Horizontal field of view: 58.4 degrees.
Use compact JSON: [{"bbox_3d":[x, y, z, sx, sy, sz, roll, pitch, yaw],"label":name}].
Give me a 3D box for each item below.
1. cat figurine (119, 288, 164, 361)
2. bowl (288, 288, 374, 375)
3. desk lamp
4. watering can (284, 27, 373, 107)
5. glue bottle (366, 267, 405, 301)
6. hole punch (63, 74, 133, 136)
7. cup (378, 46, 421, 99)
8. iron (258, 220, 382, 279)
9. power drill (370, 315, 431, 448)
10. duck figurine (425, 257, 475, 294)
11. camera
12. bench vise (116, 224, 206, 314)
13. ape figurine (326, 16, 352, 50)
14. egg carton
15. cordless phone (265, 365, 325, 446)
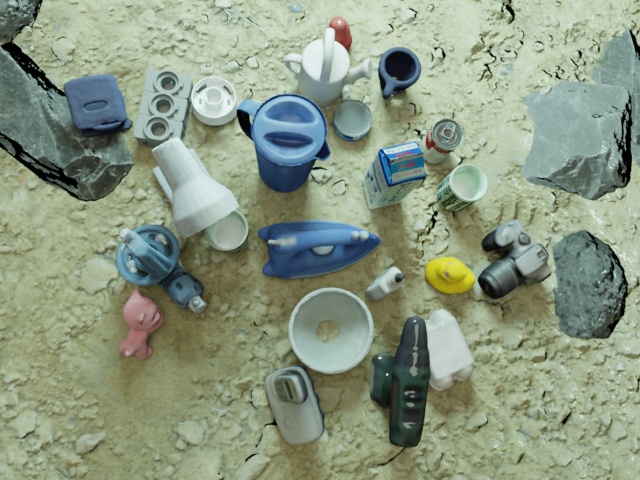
[{"bbox_3d":[-0.340,0.160,1.074,0.067,0.117,0.128,16,78,-3],"label":"cat figurine"},{"bbox_3d":[0.018,0.180,1.136,0.167,0.074,0.167,1,80,-7],"label":"bowl"},{"bbox_3d":[-0.246,-0.096,1.082,0.118,0.213,0.203,-32,85,-11],"label":"desk lamp"},{"bbox_3d":[0.018,-0.359,1.171,0.173,0.194,0.101,-13,82,-9],"label":"watering can"},{"bbox_3d":[0.138,0.081,1.118,0.078,0.173,0.037,-41,86,-12],"label":"glue bottle"},{"bbox_3d":[-0.445,-0.270,1.151,0.109,0.091,0.101,-14,82,-9],"label":"hole punch"},{"bbox_3d":[0.158,-0.343,1.236,0.091,0.095,0.118,25,78,-2],"label":"cup"},{"bbox_3d":[0.010,0.004,1.132,0.258,0.141,0.119,-7,81,-8],"label":"iron"},{"bbox_3d":[0.150,0.259,1.069,0.075,0.208,0.230,4,79,-6],"label":"power drill"},{"bbox_3d":[0.276,0.070,1.181,0.104,0.086,0.077,19,78,-3],"label":"duck figurine"},{"bbox_3d":[0.392,0.048,1.191,0.137,0.100,0.143,-34,85,-11],"label":"camera"},{"bbox_3d":[-0.286,0.041,1.050,0.207,0.219,0.121,28,78,-1],"label":"bench vise"},{"bbox_3d":[0.037,-0.451,1.242,0.078,0.092,0.076,-42,87,-12],"label":"ape figurine"},{"bbox_3d":[0.245,0.221,1.159,0.107,0.069,0.150,-23,83,-10],"label":"egg carton"},{"bbox_3d":[-0.041,0.306,1.050,0.094,0.185,0.147,-21,83,-10],"label":"cordless phone"}]
